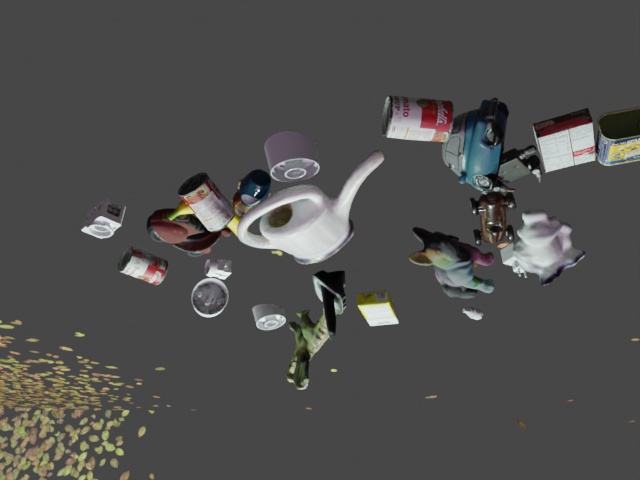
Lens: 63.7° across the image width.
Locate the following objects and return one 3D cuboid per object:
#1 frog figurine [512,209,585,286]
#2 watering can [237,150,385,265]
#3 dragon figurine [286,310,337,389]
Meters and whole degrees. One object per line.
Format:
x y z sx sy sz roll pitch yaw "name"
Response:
0.489 -0.002 1.147 0.135 0.125 0.158 -34 100 28 "frog figurine"
0.003 -0.053 1.045 0.345 0.106 0.221 -24 148 17 "watering can"
-0.024 0.334 1.572 0.122 0.248 0.402 15 149 -14 "dragon figurine"
